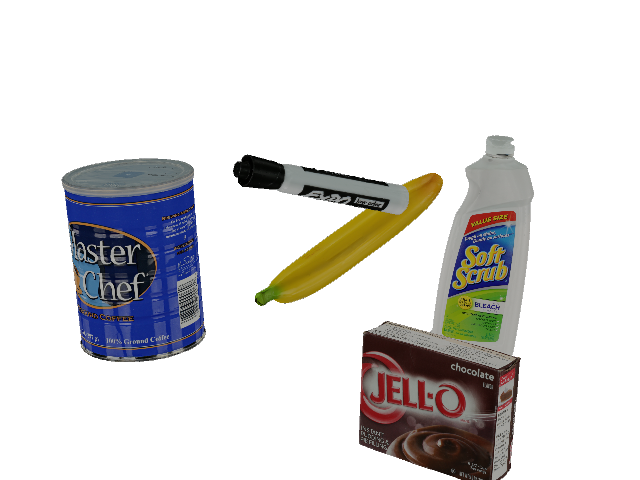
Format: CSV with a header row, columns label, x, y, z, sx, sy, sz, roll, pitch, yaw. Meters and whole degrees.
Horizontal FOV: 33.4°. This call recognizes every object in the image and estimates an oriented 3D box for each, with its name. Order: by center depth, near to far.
label,x,y,z,sx,sy,sz,roll,pitch,yaw
marker,0.002,-0.033,0.641,0.120,0.020,0.020,9,-5,-34
pudding box,0.083,0.115,0.760,0.114,0.090,0.039,12,20,32
coffee can,-0.148,0.013,0.856,0.103,0.140,0.103,-2,17,1
banana,0.029,0.004,0.971,0.198,0.037,0.069,-36,5,1
bleach bottle,0.181,0.008,1.196,0.103,0.251,0.068,8,17,15
